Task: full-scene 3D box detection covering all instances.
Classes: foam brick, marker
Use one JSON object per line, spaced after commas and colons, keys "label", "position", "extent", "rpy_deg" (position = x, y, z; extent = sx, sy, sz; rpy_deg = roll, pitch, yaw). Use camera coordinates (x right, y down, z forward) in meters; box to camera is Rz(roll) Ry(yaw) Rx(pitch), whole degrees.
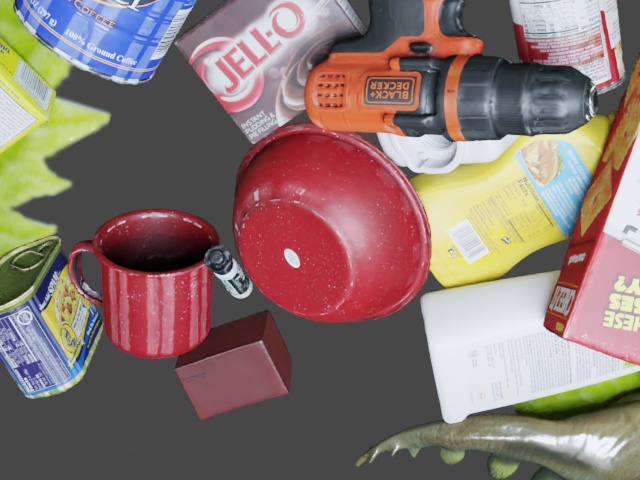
{"label": "foam brick", "position": [-0.067, 0.098, 0.844], "extent": [0.078, 0.051, 0.053], "rpy_deg": [-18, 112, 13]}
{"label": "marker", "position": [-0.066, 0.024, 0.776], "extent": [0.020, 0.121, 0.020], "rpy_deg": [-1, 78, 4]}

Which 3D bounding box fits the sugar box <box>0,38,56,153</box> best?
{"label": "sugar box", "position": [-0.288, -0.081, 0.772], "extent": [0.176, 0.048, 0.093], "rpy_deg": [-30, 124, 20]}

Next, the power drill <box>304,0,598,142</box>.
{"label": "power drill", "position": [0.081, -0.153, 0.643], "extent": [0.185, 0.057, 0.187], "rpy_deg": [5, 88, 27]}

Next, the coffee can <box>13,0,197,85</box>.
{"label": "coffee can", "position": [-0.118, -0.186, 0.681], "extent": [0.102, 0.102, 0.140], "rpy_deg": [31, 115, -10]}

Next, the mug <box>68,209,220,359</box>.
{"label": "mug", "position": [-0.133, 0.032, 0.799], "extent": [0.117, 0.093, 0.081], "rpy_deg": [9, 122, 7]}

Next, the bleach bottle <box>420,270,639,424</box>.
{"label": "bleach bottle", "position": [0.203, 0.062, 0.762], "extent": [0.251, 0.068, 0.102], "rpy_deg": [-11, 133, 6]}

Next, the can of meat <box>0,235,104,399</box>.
{"label": "can of meat", "position": [-0.212, 0.059, 0.811], "extent": [0.057, 0.102, 0.084], "rpy_deg": [-19, 115, 14]}

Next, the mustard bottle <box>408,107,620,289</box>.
{"label": "mustard bottle", "position": [0.155, -0.040, 0.753], "extent": [0.192, 0.058, 0.096], "rpy_deg": [-29, 114, 18]}

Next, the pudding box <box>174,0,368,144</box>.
{"label": "pudding box", "position": [-0.029, -0.134, 0.734], "extent": [0.114, 0.039, 0.090], "rpy_deg": [-32, 109, 18]}

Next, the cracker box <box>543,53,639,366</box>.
{"label": "cracker box", "position": [0.256, -0.015, 0.675], "extent": [0.164, 0.072, 0.214], "rpy_deg": [19, 92, -1]}

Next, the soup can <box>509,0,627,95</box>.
{"label": "soup can", "position": [0.158, -0.149, 0.694], "extent": [0.068, 0.068, 0.102], "rpy_deg": [-11, 114, 10]}

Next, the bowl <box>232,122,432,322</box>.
{"label": "bowl", "position": [-0.005, 0.001, 0.757], "extent": [0.162, 0.055, 0.162], "rpy_deg": [16, 125, 24]}
